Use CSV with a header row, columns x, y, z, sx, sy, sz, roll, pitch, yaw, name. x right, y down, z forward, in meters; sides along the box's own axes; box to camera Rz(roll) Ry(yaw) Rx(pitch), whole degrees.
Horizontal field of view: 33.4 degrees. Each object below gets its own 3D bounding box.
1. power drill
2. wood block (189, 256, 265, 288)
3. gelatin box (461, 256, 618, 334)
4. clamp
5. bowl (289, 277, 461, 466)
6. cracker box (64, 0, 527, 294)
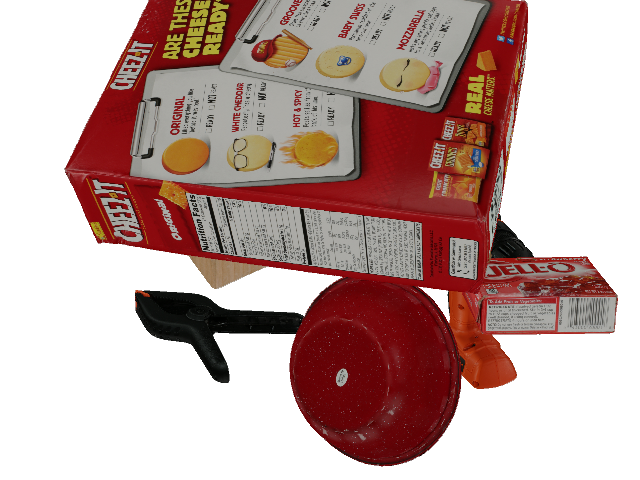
x,y,z,sx,sy,sz,roll,pitch,yaw,name
0.170,0.057,1.120,0.057,0.188,0.184,-10,25,-14,power drill
-0.062,-0.072,0.786,0.090,0.090,0.206,-24,-34,-22,wood block
0.142,0.035,0.705,0.089,0.030,0.073,0,18,-1,gelatin box
-0.142,0.103,1.254,0.210,0.036,0.164,14,25,23,clamp
0.030,0.106,0.864,0.162,0.162,0.055,0,1,34,bowl
-0.004,-0.064,0.580,0.214,0.164,0.072,7,-38,13,cracker box
